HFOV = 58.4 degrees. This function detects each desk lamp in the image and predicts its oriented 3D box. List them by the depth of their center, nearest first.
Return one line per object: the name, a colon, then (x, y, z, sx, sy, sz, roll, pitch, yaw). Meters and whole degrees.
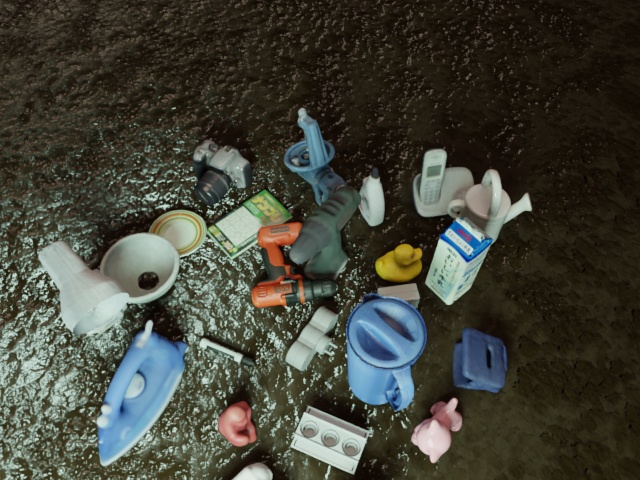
desk lamp: (-0.461, 0.105, 1.123, 0.118, 0.214, 0.202, -38, 65, -22)

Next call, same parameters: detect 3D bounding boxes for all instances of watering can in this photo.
watering can: (0.372, -0.078, 1.256, 0.173, 0.194, 0.100, -18, 59, -11)

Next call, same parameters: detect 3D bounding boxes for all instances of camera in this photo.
camera: (-0.252, -0.161, 1.363, 0.143, 0.101, 0.137, 26, 61, 16)

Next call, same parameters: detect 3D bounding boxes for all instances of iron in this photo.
iron: (-0.351, 0.276, 1.056, 0.118, 0.141, 0.258, 16, 58, 10)

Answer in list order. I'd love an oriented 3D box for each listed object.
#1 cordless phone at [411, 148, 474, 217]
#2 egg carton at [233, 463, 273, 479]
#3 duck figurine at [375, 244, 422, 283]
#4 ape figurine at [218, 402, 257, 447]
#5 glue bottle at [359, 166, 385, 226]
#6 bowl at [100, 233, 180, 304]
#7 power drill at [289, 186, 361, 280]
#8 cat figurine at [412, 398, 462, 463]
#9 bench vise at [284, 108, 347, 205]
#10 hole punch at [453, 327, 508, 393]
cordless phone: (0.287, -0.141, 1.302, 0.147, 0.185, 0.094, -12, 58, -8)
egg carton: (-0.130, 0.462, 0.980, 0.150, 0.069, 0.107, -40, 65, -23)
duck figurine: (0.174, 0.042, 1.242, 0.104, 0.086, 0.077, -7, 57, -5)
ape figurine: (-0.152, 0.331, 1.051, 0.076, 0.092, 0.078, 15, 58, 9)
glue bottle: (0.118, -0.107, 1.287, 0.037, 0.173, 0.078, -24, 60, -15)
bowl: (-0.378, 0.071, 1.228, 0.167, 0.075, 0.167, 0, 57, 0)
power drill: (0.011, 0.004, 1.193, 0.075, 0.208, 0.230, 25, 61, 16)
cat figurine: (0.213, 0.340, 1.031, 0.067, 0.118, 0.128, 32, 63, 19)
bench vise: (0.004, -0.191, 1.312, 0.207, 0.220, 0.122, 32, 62, 19)
hole punch: (0.316, 0.233, 1.117, 0.101, 0.091, 0.108, 6, 57, 4)
